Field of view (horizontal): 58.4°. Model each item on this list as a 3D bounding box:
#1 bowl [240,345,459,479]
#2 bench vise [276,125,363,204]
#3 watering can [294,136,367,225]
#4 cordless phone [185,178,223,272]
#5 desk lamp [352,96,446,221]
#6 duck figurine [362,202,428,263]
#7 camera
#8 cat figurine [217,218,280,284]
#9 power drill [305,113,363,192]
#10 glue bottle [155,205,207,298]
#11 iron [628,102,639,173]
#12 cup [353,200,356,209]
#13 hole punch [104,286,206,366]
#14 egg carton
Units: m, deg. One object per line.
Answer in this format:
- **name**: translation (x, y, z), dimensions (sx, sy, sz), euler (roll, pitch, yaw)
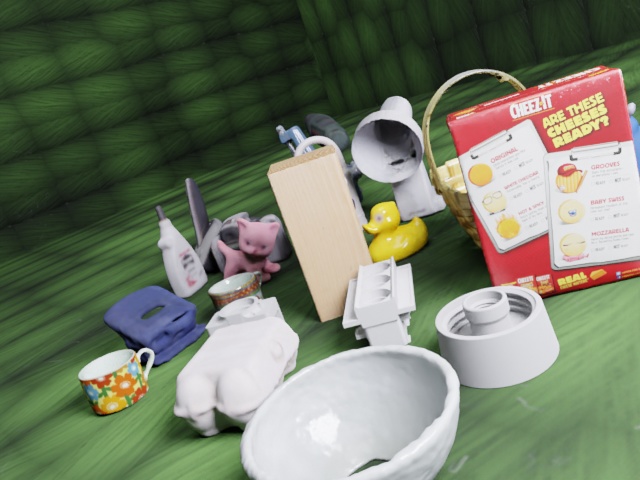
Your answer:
- **bowl**: translation (0.030, 0.152, 0.429), dimensions (0.167, 0.075, 0.167), euler (-18, 16, 6)
- **bench vise**: translation (-0.003, -0.160, 1.253), dimensions (0.207, 0.220, 0.121), euler (-14, 17, 20)
- **watering can**: translation (0.018, -0.100, 1.073), dimensions (0.101, 0.194, 0.172), euler (-29, 18, -29)
- **cordless phone**: translation (-0.243, -0.034, 1.181), dimensions (0.094, 0.185, 0.147), euler (-24, 16, -16)
- **desk lamp**: translation (0.147, -0.144, 1.027), dimensions (0.117, 0.214, 0.203), euler (-13, 17, 23)
- **duck figurine**: translation (0.112, -0.019, 0.885), dimensions (0.105, 0.086, 0.077), euler (-24, 16, -14)
- **camera**: translation (-0.129, -0.011, 1.125), dimensions (0.143, 0.101, 0.137), euler (-15, 16, 16)
- **cat figurine**: translation (-0.124, 0.014, 1.000), dimensions (0.127, 0.118, 0.067), euler (-11, 18, 28)
- **power drill**: translation (0.028, -0.205, 1.387), dimensions (0.076, 0.209, 0.229), euler (-23, 16, -10)
- **glue bottle**: translation (-0.267, 0.017, 1.060), dimensions (0.037, 0.173, 0.078), euler (-13, 17, 23)
- **iron**: translation (0.367, -0.121, 0.818), dimensions (0.119, 0.141, 0.257), euler (-24, 16, -14)
- **cup**: translation (0.014, -0.020, 0.991), dimensions (0.117, 0.095, 0.092), euler (-16, 16, 12)
- **hole punch**: translation (-0.238, 0.119, 0.834), dimensions (0.100, 0.091, 0.109), euler (-7, 20, 39)
- **egg carton**: translation (-0.084, 0.141, 0.613), dimensions (0.107, 0.069, 0.150), euler (-14, 17, 19)
